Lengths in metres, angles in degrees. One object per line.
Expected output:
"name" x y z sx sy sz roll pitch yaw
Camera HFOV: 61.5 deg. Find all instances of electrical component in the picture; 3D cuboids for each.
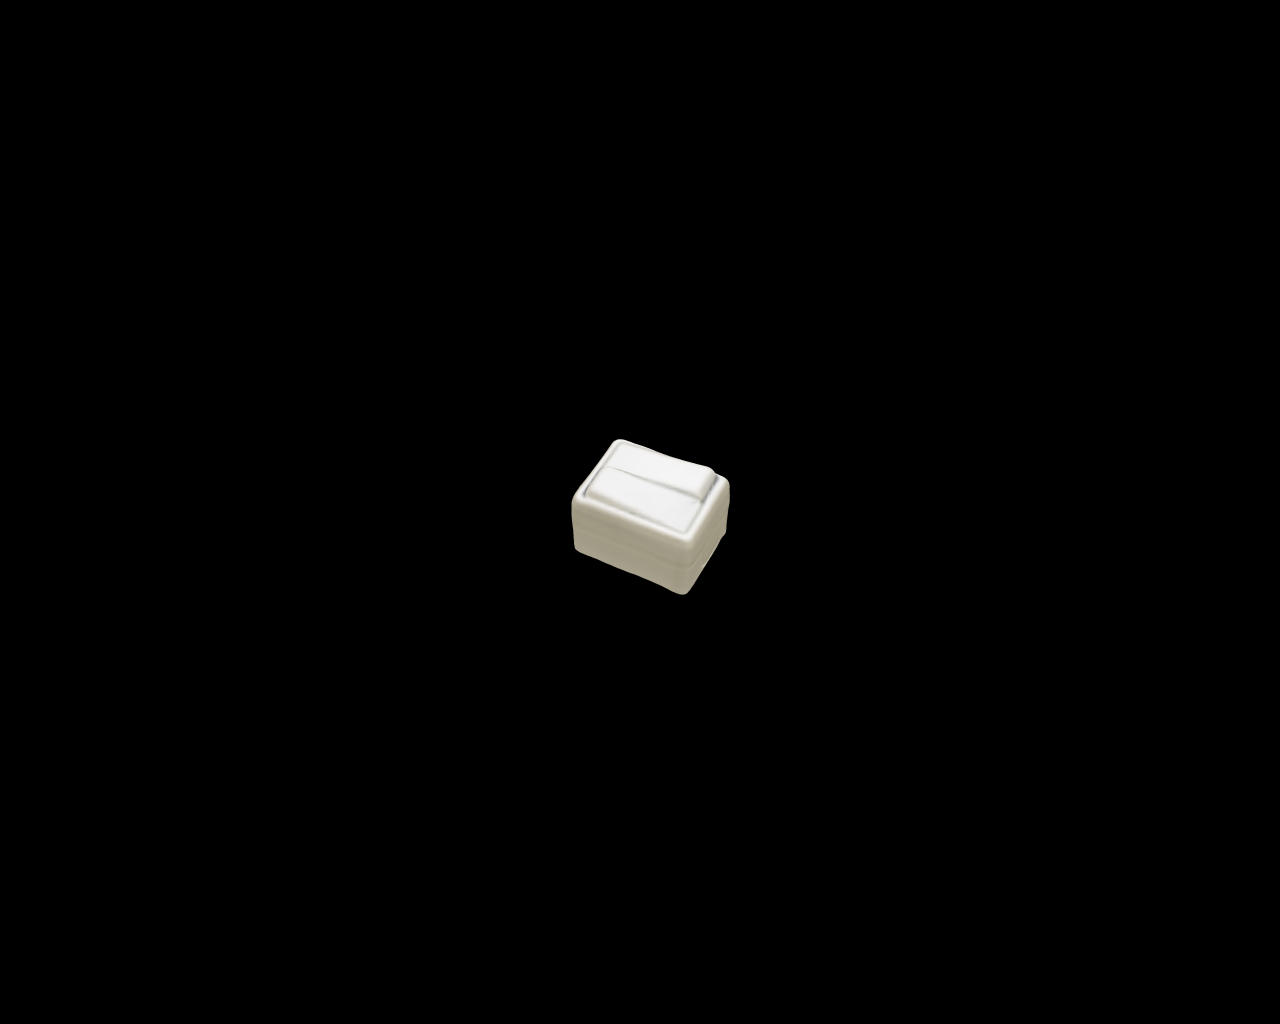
"electrical component" 0.001 -0.003 0.650 0.096 0.062 0.061 22 -38 18
